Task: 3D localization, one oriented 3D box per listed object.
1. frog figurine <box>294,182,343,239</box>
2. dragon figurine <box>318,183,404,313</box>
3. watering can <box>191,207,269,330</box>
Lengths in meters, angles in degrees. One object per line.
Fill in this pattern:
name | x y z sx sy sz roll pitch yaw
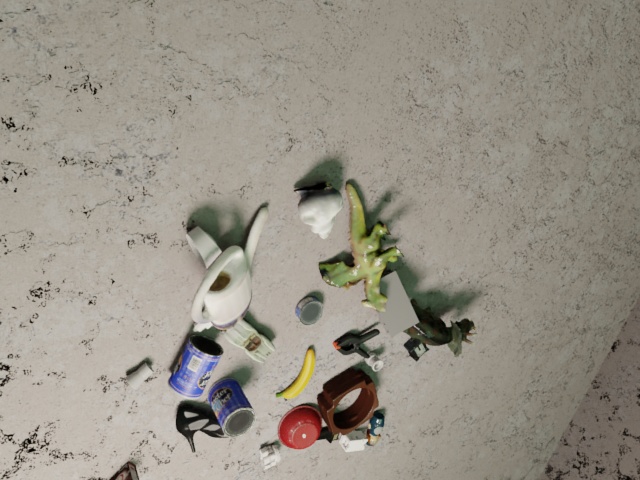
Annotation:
frog figurine | 0.004 -0.072 1.433 0.139 0.123 0.157 -26 114 -42
dragon figurine | 0.107 0.050 1.566 0.243 0.123 0.406 -37 107 -3
watering can | -0.219 0.089 1.354 0.355 0.104 0.219 -56 159 -35
